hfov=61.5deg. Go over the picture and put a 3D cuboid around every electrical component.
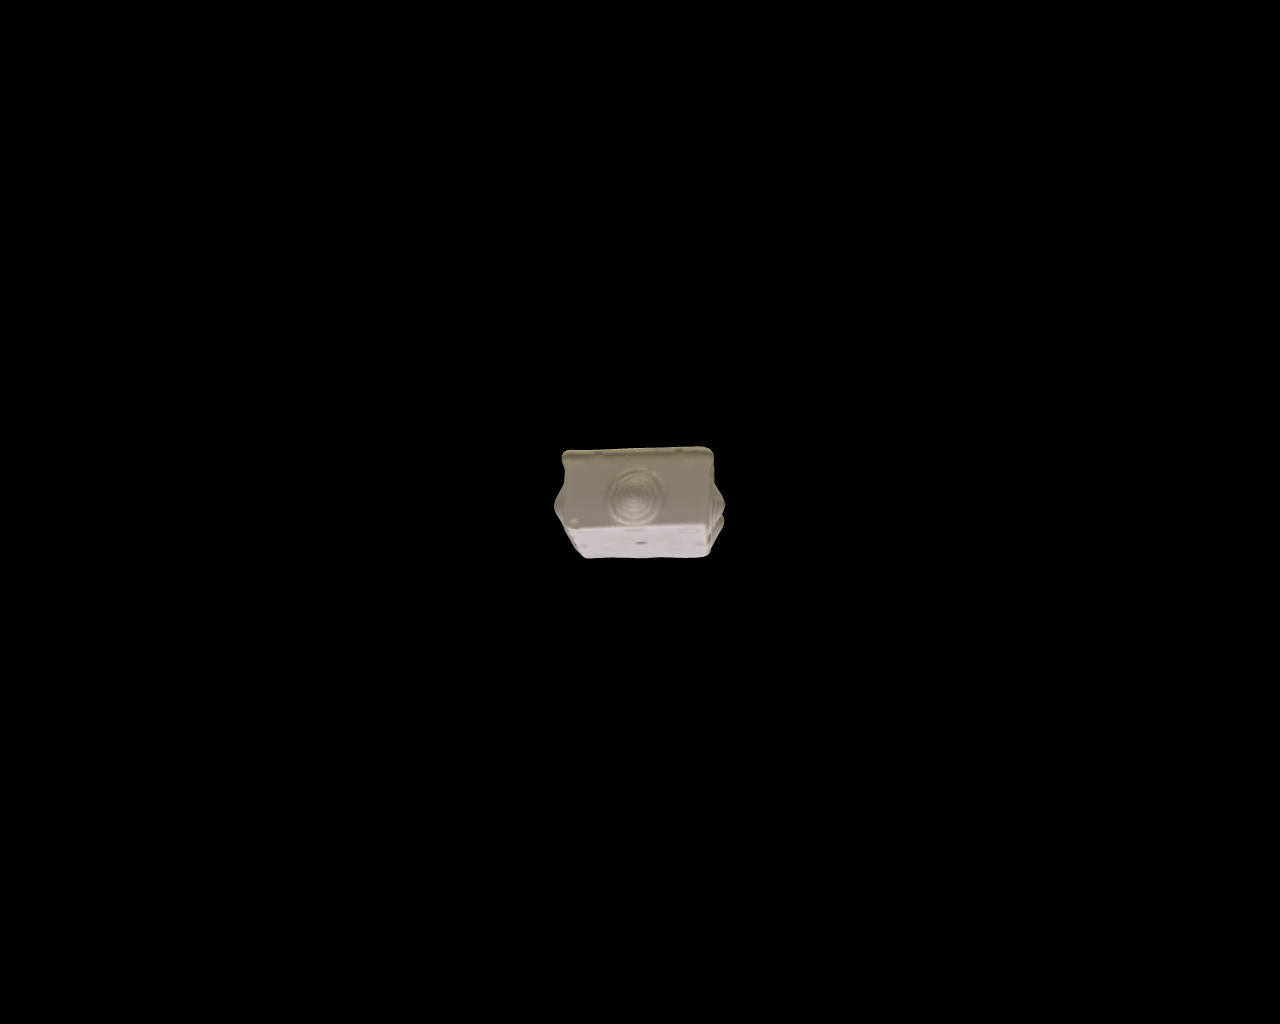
[{"bbox_3d":[0.001,-0.003,0.650,0.100,0.048,0.099,-1,-15,4],"label":"electrical component"}]
